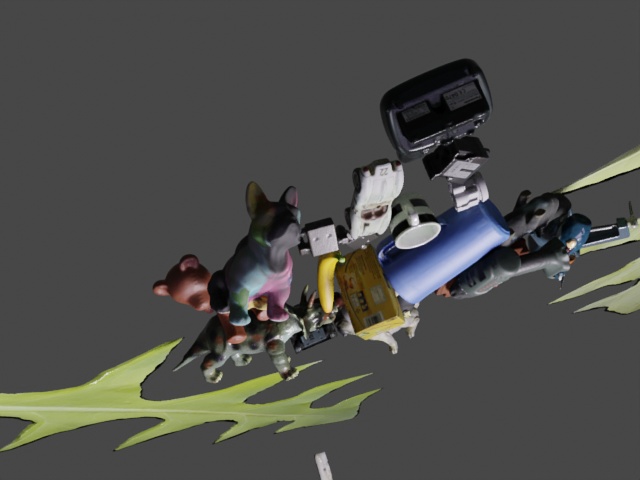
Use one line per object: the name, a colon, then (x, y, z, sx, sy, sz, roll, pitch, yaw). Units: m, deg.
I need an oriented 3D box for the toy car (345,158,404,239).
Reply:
toy car: (0.089, -0.066, 0.904, 0.073, 0.056, 0.201, -12, 153, -12)

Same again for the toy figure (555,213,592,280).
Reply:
toy figure: (0.522, 0.016, 1.138, 0.064, 0.058, 0.154, -17, 135, -33)

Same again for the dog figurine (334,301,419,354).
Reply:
dog figurine: (0.148, 0.193, 1.393, 0.190, 0.121, 0.172, 28, 96, -33)

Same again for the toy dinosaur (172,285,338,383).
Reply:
toy dinosaur: (-0.165, 0.205, 1.182, 0.405, 0.192, 0.131, -8, -168, 9)

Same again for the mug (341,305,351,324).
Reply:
mug: (0.123, 0.157, 1.301, 0.109, 0.081, 0.107, 29, 121, -22)

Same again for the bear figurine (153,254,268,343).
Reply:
bear figurine: (-0.193, 0.105, 0.980, 0.120, 0.132, 0.195, -40, 153, 13)

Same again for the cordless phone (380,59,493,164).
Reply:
cordless phone: (0.169, -0.162, 0.772, 0.147, 0.089, 0.184, -22, 164, 6)

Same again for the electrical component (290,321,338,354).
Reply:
electrical component: (-0.018, 0.235, 1.344, 0.115, 0.058, 0.134, -25, 175, 0)

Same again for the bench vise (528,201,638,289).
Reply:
bench vise: (0.595, -0.006, 1.231, 0.241, 0.129, 0.223, -13, 139, 33)

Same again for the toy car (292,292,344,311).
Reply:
toy car: (-0.036, 0.174, 1.278, 0.202, 0.053, 0.089, -24, 172, 14)

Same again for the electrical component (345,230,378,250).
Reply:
electrical component: (0.081, -0.008, 1.045, 0.063, 0.021, 0.094, -28, 151, 17)

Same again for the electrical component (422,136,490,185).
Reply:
electrical component: (0.236, -0.131, 0.884, 0.119, 0.048, 0.075, 5, 145, -35)

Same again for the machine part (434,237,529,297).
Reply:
machine part: (0.357, 0.045, 1.239, 0.201, 0.087, 0.201, -12, 154, -10)

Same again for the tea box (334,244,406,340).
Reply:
tea box: (0.098, 0.106, 1.105, 0.098, 0.170, 0.068, -24, 151, 15)

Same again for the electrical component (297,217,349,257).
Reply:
electrical component: (-0.001, -0.004, 0.984, 0.102, 0.045, 0.078, -20, 124, -1)

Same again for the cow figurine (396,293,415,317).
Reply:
cow figurine: (0.195, 0.122, 1.273, 0.068, 0.098, 0.167, -11, 153, 0)

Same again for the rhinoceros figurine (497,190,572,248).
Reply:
rhinoceros figurine: (0.434, -0.040, 1.115, 0.190, 0.073, 0.112, -30, 140, -4)

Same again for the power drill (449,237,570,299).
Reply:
power drill: (0.394, 0.061, 1.124, 0.207, 0.086, 0.232, -7, 160, -6)

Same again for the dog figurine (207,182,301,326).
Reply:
dog figurine: (-0.100, 0.016, 0.858, 0.108, 0.219, 0.192, 5, -173, -33)
